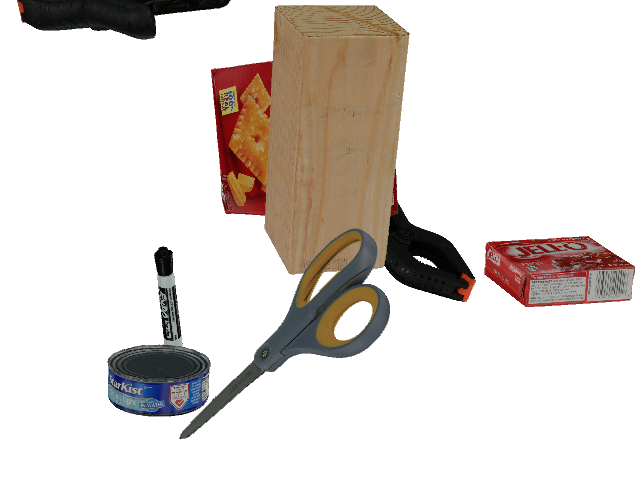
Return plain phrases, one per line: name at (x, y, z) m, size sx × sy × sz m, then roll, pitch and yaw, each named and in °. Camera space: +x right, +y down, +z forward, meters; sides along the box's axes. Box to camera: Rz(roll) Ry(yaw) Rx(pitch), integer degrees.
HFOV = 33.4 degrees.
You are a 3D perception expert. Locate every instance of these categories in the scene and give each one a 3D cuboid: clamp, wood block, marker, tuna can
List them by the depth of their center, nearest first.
clamp at (-0.156, -0.183, 0.822) m, size 0.172 × 0.039 × 0.120 m, roll 14°, pitch 24°, yaw 32°
wood block at (0.010, -0.085, 0.898) m, size 0.090 × 0.206 × 0.091 m, roll -4°, pitch 28°, yaw -16°
tuna can at (-0.136, 0.117, 0.898) m, size 0.086 × 0.034 × 0.086 m, roll 3°, pitch 13°, yaw -1°
marker at (-0.156, 0.061, 1.096) m, size 0.020 × 0.121 × 0.020 m, roll -1°, pitch 29°, yaw 1°
clamp at (0.083, 0.006, 1.240) m, size 0.164 × 0.036 × 0.210 m, roll -24°, pitch 53°, yaw -40°

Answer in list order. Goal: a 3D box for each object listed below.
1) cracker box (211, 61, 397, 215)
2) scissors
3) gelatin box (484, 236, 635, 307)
cracker box at (-0.022, -0.107, 1.116) m, size 0.071 × 0.164 × 0.214 m, roll -10°, pitch 10°, yaw -41°
scissors at (-0.021, 0.082, 0.711) m, size 0.016 × 0.202 × 0.096 m, roll 30°, pitch 11°, yaw -37°
gelatin box at (0.177, 0.022, 0.798) m, size 0.089 × 0.030 × 0.073 m, roll -3°, pitch 18°, yaw -14°
